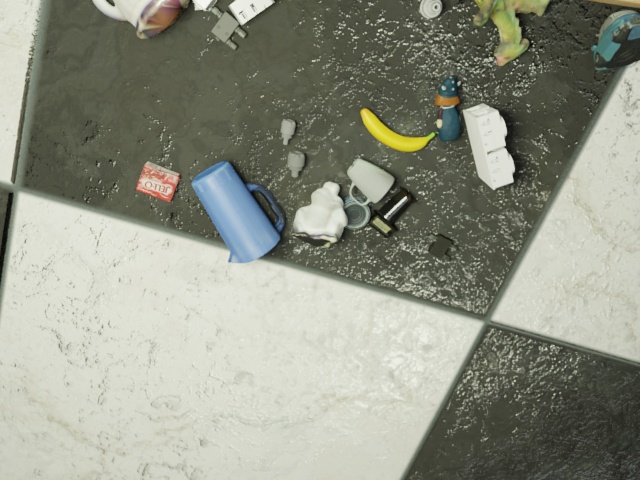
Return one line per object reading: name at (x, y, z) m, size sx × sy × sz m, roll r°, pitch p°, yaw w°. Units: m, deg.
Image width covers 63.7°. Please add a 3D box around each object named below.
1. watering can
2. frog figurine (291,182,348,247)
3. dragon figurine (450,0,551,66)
watering can at (-0.348, -0.565, 1.049) m, size 0.343 × 0.106 × 0.223 m, roll -32°, pitch 97°, yaw 32°
frog figurine at (0.004, -0.067, 1.322) m, size 0.137 × 0.162 × 0.121 m, roll 1°, pitch 157°, yaw 27°
dragon figurine at (0.429, -0.596, 1.144) m, size 0.243 × 0.124 × 0.403 m, roll -5°, pitch 116°, yaw -20°
